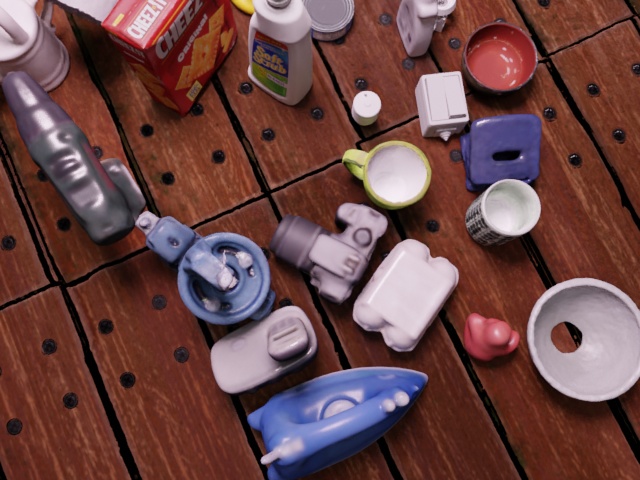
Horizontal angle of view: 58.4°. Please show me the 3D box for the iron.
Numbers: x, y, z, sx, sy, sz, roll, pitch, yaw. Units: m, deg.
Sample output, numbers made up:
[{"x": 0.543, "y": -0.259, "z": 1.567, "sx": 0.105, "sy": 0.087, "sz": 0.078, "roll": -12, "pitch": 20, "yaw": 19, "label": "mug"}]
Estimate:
[{"x": 0.036, "y": 0.232, "z": 0.752, "sx": 0.258, "sy": 0.141, "sz": 0.118, "roll": -22, "pitch": 82, "yaw": -5, "label": "iron"}]

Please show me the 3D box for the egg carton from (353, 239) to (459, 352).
[{"x": 0.121, "y": 0.077, "z": 0.816, "sx": 0.107, "sy": 0.069, "sz": 0.150, "roll": 34, "pitch": 82, "yaw": 4, "label": "egg carton"}]

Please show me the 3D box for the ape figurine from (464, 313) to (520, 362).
[{"x": 0.240, "y": 0.133, "z": 0.799, "sx": 0.076, "sy": 0.092, "sz": 0.078, "roll": -44, "pitch": 84, "yaw": -7, "label": "ape figurine"}]

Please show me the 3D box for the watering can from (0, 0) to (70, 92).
[{"x": -0.438, "y": -0.281, "z": 0.794, "sx": 0.101, "sy": 0.194, "sz": 0.173, "roll": 12, "pitch": 81, "yaw": 1, "label": "watering can"}]

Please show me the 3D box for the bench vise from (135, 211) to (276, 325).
[{"x": -0.160, "y": 0.037, "z": 0.738, "sx": 0.207, "sy": 0.219, "sz": 0.121, "roll": 17, "pitch": 81, "yaw": 1, "label": "bench vise"}]

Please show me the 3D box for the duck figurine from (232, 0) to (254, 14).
[{"x": -0.104, "y": -0.402, "z": 0.878, "sx": 0.104, "sy": 0.086, "sz": 0.077, "roll": 32, "pitch": 81, "yaw": 4, "label": "duck figurine"}]

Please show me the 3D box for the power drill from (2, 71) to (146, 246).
[{"x": -0.312, "y": -0.090, "z": 0.760, "sx": 0.075, "sy": 0.208, "sz": 0.229, "roll": -33, "pitch": 83, "yaw": -6, "label": "power drill"}]

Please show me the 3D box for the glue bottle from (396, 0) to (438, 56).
[{"x": 0.148, "y": -0.340, "z": 0.831, "sx": 0.037, "sy": 0.173, "sz": 0.078, "roll": -15, "pitch": 81, "yaw": -3, "label": "glue bottle"}]

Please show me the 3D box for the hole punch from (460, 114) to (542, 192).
[{"x": 0.270, "y": -0.126, "z": 0.842, "sx": 0.108, "sy": 0.091, "sz": 0.101, "roll": -5, "pitch": 81, "yaw": -2, "label": "hole punch"}]

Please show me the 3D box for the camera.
[{"x": 0.007, "y": 0.003, "z": 0.808, "sx": 0.137, "sy": 0.101, "sz": 0.143, "roll": 27, "pitch": 81, "yaw": 3, "label": "camera"}]

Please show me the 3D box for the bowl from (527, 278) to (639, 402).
[{"x": 0.365, "y": 0.140, "z": 0.810, "sx": 0.167, "sy": 0.074, "sz": 0.167, "roll": 0, "pitch": 81, "yaw": -2, "label": "bowl"}]

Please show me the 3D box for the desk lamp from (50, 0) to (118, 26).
[{"x": -0.295, "y": -0.374, "z": 0.803, "sx": 0.118, "sy": 0.213, "sz": 0.203, "roll": 24, "pitch": 81, "yaw": 3, "label": "desk lamp"}]

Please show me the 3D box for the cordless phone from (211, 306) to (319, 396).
[{"x": -0.074, "y": 0.145, "z": 0.741, "sx": 0.147, "sy": 0.185, "sz": 0.094, "roll": -28, "pitch": 82, "yaw": -6, "label": "cordless phone"}]
